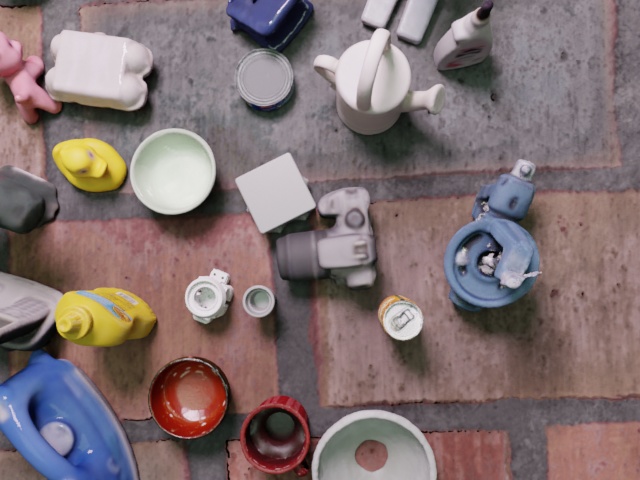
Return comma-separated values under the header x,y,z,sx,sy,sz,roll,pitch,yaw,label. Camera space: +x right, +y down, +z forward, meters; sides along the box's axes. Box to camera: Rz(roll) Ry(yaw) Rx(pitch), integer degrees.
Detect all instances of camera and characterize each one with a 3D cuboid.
x,y,z,sx,sy,sz,roll,pitch,yaw,label
0.007,0.003,0.796,0.136,0.101,0.143,-6,87,2,camera

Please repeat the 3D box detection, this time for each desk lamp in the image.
x,y,z,sx,sy,sz,roll,pitch,yaw,label
0.141,-0.402,0.754,0.118,0.213,0.203,21,88,3,desk lamp

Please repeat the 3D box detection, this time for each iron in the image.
x,y,z,sx,sy,sz,roll,pitch,yaw,label
-0.351,0.276,0.775,0.118,0.141,0.258,-43,87,0,iron

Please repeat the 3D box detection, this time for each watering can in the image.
x,y,z,sx,sy,sz,roll,pitch,yaw,label
0.077,-0.211,0.757,0.173,0.194,0.101,-1,87,2,watering can

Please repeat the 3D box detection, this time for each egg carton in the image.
x,y,z,sx,sy,sz,roll,pitch,yaw,label
-0.320,-0.246,0.834,0.150,0.069,0.107,7,88,2,egg carton

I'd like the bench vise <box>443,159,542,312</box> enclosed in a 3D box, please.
x,y,z,sx,sy,sz,roll,pitch,yaw,label
0.224,-0.007,0.730,0.121,0.220,0.207,3,87,2,bench vise

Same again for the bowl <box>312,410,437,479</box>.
x,y,z,sx,sy,sz,roll,pitch,yaw,label
0.074,0.312,0.793,0.167,0.075,0.167,0,87,2,bowl

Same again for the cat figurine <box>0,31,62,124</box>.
x,y,z,sx,sy,sz,roll,pitch,yaw,label
-0.442,-0.241,0.814,0.067,0.118,0.128,-29,87,1,cat figurine

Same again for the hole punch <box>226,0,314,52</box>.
x,y,z,sx,sy,sz,roll,pitch,yaw,label
-0.076,-0.340,0.819,0.101,0.091,0.109,38,89,3,hole punch

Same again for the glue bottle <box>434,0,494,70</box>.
x,y,z,sx,sy,sz,roll,pitch,yaw,label
0.202,-0.276,0.766,0.078,0.173,0.037,-15,87,1,glue bottle

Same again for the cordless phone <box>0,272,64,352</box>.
x,y,z,sx,sy,sz,roll,pitch,yaw,label
-0.445,0.099,0.764,0.147,0.185,0.094,15,88,3,cordless phone

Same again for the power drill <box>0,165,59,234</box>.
x,y,z,sx,sy,sz,roll,pitch,yaw,label
-0.457,-0.072,0.761,0.229,0.208,0.076,23,88,3,power drill

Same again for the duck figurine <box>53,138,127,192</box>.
x,y,z,sx,sy,sz,roll,pitch,yaw,label
-0.340,-0.113,0.820,0.104,0.086,0.077,23,88,3,duck figurine
